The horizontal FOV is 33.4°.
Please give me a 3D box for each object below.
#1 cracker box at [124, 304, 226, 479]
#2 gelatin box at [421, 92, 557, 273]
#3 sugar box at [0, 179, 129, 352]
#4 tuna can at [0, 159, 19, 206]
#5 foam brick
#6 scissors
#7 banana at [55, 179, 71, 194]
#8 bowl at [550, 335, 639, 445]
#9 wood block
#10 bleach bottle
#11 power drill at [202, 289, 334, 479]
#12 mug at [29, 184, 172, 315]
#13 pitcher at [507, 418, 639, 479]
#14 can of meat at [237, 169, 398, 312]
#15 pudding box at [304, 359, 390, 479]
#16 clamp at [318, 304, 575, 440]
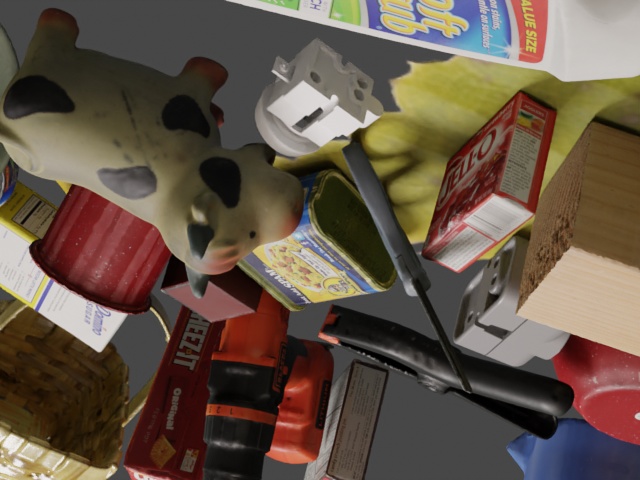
[{"bbox_3d":[-0.105,0.175,0.964,0.072,0.164,0.214,11,149,9],"label":"cracker box"},{"bbox_3d":[0.096,-0.031,0.616,0.030,0.073,0.089,26,149,-11],"label":"gelatin box"},{"bbox_3d":[-0.226,0.010,0.849,0.176,0.048,0.093,33,141,-8],"label":"sugar box"},{"bbox_3d":[-0.263,-0.053,0.770,0.086,0.033,0.086,2,109,6],"label":"tuna can"},{"bbox_3d":[-0.071,0.011,0.768,0.053,0.078,0.051,-16,140,42],"label":"foam brick"},{"bbox_3d":[0.046,0.004,0.624,0.016,0.202,0.096,-26,112,4],"label":"scissors"},{"bbox_3d":[-0.191,-0.062,0.756,0.070,0.037,0.197,3,146,25],"label":"banana"},{"bbox_3d":[0.239,0.106,0.773,0.162,0.055,0.162,14,148,8],"label":"bowl"},{"bbox_3d":[0.230,0.021,0.610,0.206,0.090,0.091,18,149,0],"label":"wood block"},{"bbox_3d":[0.064,-0.131,0.488,0.251,0.068,0.103,15,150,2],"label":"bleach bottle"},{"bbox_3d":[-0.039,0.132,0.841,0.057,0.184,0.187,7,166,13],"label":"power drill"},{"bbox_3d":[-0.133,-0.008,0.738,0.093,0.081,0.117,35,-168,18],"label":"mug"},{"bbox_3d":[0.226,0.280,0.873,0.144,0.242,0.149,30,153,-24],"label":"pitcher"},{"bbox_3d":[-0.005,0.001,0.737,0.084,0.057,0.102,-13,138,38],"label":"can of meat"},{"bbox_3d":[0.021,0.173,0.940,0.039,0.113,0.090,19,150,-8],"label":"pudding box"},{"bbox_3d":[0.101,0.105,0.846,0.210,0.036,0.164,20,166,21],"label":"clamp"}]
